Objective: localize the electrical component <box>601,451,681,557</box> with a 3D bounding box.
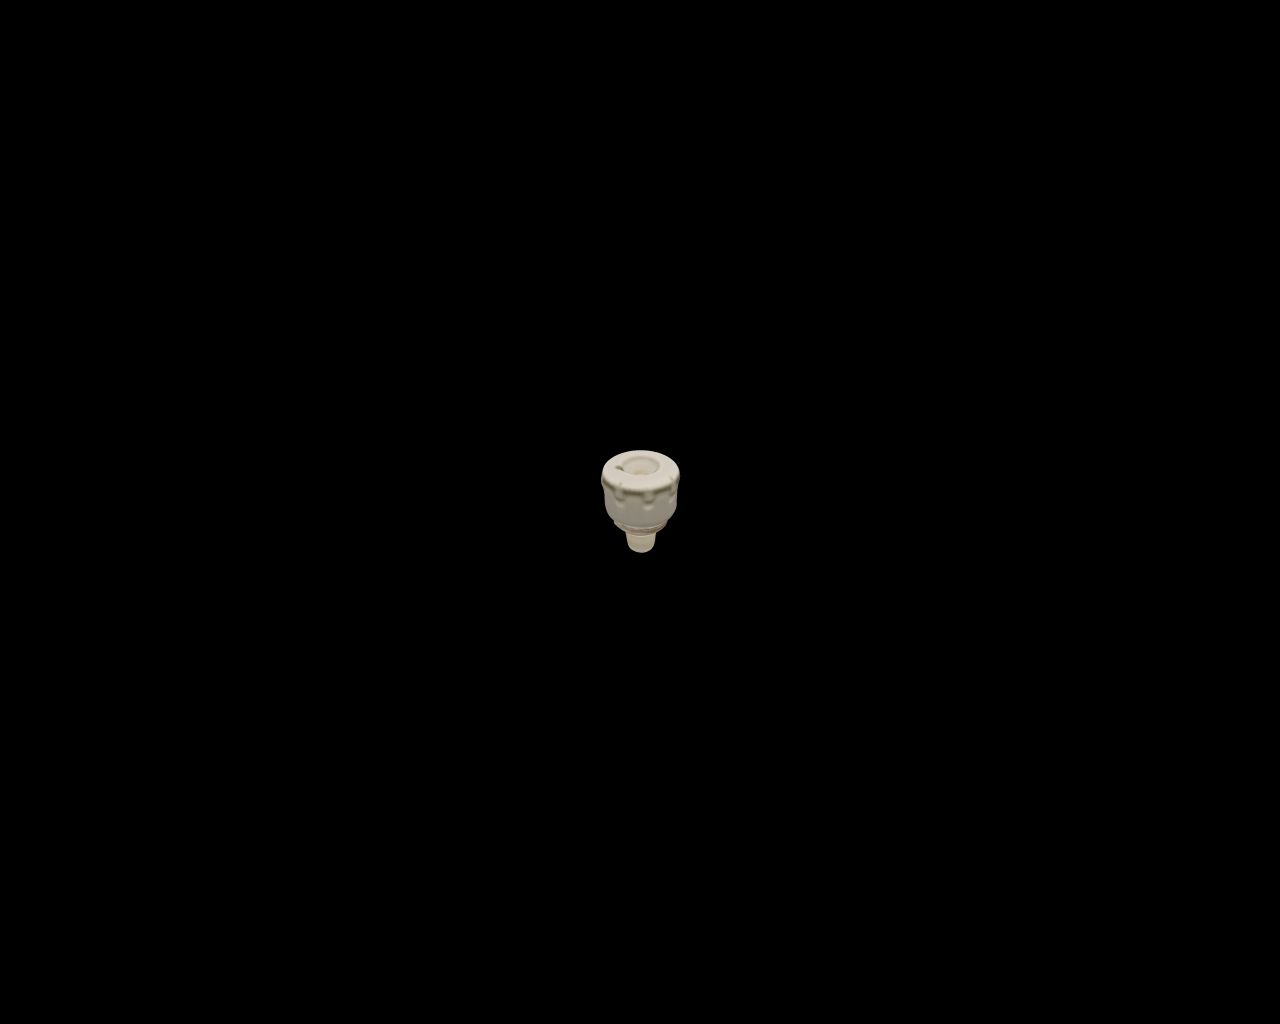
[{"bbox_3d":[0.001,-0.003,0.650,0.048,0.062,0.048,0,33,0],"label":"electrical component"}]
